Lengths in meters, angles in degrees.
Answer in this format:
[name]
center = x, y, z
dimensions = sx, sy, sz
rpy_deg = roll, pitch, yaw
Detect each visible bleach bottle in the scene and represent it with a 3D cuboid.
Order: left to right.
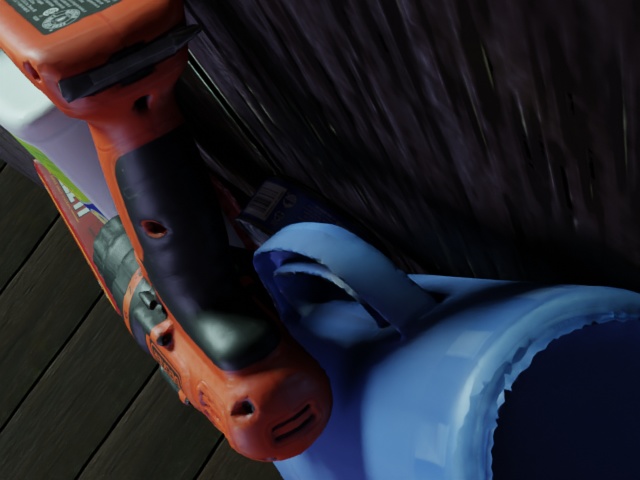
[bleach bottle]
center = -0.089, -0.016, 0.597
dimensions = 0.103, 0.068, 0.250
rpy_deg = 37, 166, 44

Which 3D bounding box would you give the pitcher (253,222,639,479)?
[pitcher]
center = 0.054, 0.067, 0.443
dimensions = 0.149, 0.145, 0.243
rpy_deg = 6, 175, -14

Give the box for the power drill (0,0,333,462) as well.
[power drill]
center = -0.071, -0.020, 0.428
dimensions = 0.185, 0.057, 0.187
rpy_deg = 36, 152, 50

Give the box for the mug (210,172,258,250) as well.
[mug]
center = -0.109, -0.003, 0.752
dimensions = 0.117, 0.081, 0.093
rpy_deg = 46, 156, 13

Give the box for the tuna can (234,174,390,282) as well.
[tuna can]
center = -0.004, 0.001, 0.595
dimensions = 0.086, 0.033, 0.086
rpy_deg = 35, 172, 5

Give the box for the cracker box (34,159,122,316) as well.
[cracker box]
center = -0.171, 0.003, 0.982
dimensions = 0.164, 0.072, 0.213
rpy_deg = 58, 176, 10

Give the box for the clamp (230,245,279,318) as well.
[clamp]
center = -0.012, 0.060, 0.585
dimensions = 0.039, 0.120, 0.171
rpy_deg = -11, 120, 33
